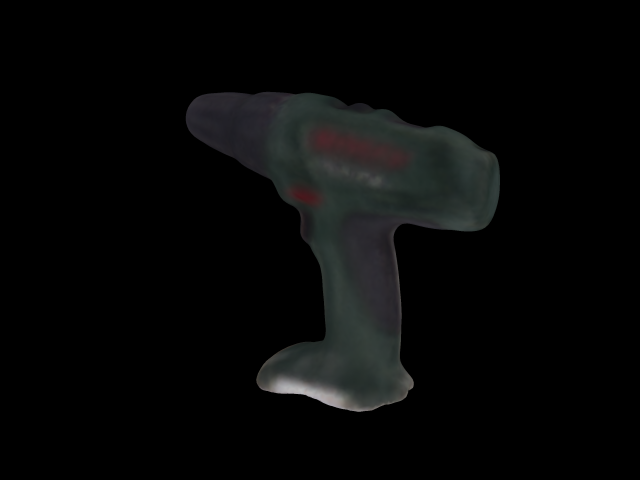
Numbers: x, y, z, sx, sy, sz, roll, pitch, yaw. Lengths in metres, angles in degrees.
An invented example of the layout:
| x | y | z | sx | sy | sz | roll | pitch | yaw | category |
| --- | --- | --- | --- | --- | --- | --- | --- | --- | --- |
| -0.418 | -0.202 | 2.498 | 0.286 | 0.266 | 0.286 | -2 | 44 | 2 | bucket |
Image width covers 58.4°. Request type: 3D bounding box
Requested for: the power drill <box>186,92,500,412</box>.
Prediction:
| x | y | z | sx | sy | sz | roll | pitch | yaw | category |
| --- | --- | --- | --- | --- | --- | --- | --- | --- | --- |
| 0.004 | 0.001 | 0.400 | 0.228 | 0.208 | 0.076 | 5 | 11 | 24 | power drill |
